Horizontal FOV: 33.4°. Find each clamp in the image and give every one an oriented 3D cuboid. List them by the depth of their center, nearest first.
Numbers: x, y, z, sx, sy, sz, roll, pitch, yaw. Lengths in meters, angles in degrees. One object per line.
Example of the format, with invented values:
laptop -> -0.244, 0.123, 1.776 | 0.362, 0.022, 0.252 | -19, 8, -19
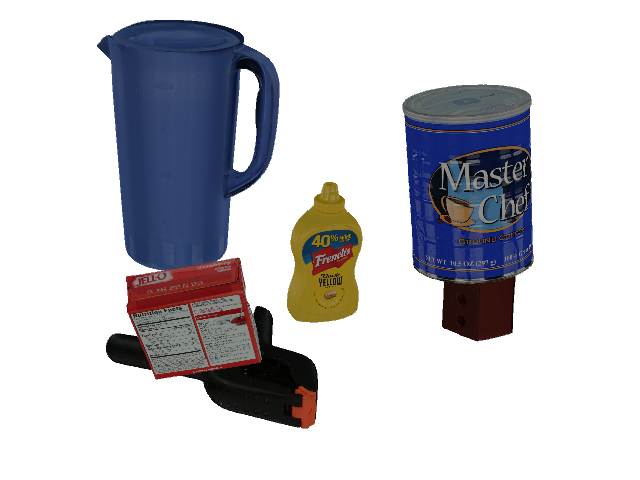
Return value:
clamp -> -0.060, 0.103, 0.905 | 0.164, 0.036, 0.210 | -14, 22, -40

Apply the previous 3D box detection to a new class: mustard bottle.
mustard bottle -> 0.008, 0.013, 1.423 | 0.096, 0.192, 0.058 | -5, 26, -18

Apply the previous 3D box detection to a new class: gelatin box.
gelatin box -> -0.081, 0.051, 0.690 | 0.073, 0.030, 0.089 | -10, -38, -1

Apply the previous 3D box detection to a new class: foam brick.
foam brick -> 0.157, 0.054, 1.059 | 0.051, 0.078, 0.053 | -12, 19, -36

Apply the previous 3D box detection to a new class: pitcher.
pitcher -> -0.136, -0.095, 1.083 | 0.144, 0.243, 0.149 | -11, 28, -28

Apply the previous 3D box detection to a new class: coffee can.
coffee can -> 0.123, -0.049, 0.881 | 0.103, 0.140, 0.103 | -5, 21, 2
